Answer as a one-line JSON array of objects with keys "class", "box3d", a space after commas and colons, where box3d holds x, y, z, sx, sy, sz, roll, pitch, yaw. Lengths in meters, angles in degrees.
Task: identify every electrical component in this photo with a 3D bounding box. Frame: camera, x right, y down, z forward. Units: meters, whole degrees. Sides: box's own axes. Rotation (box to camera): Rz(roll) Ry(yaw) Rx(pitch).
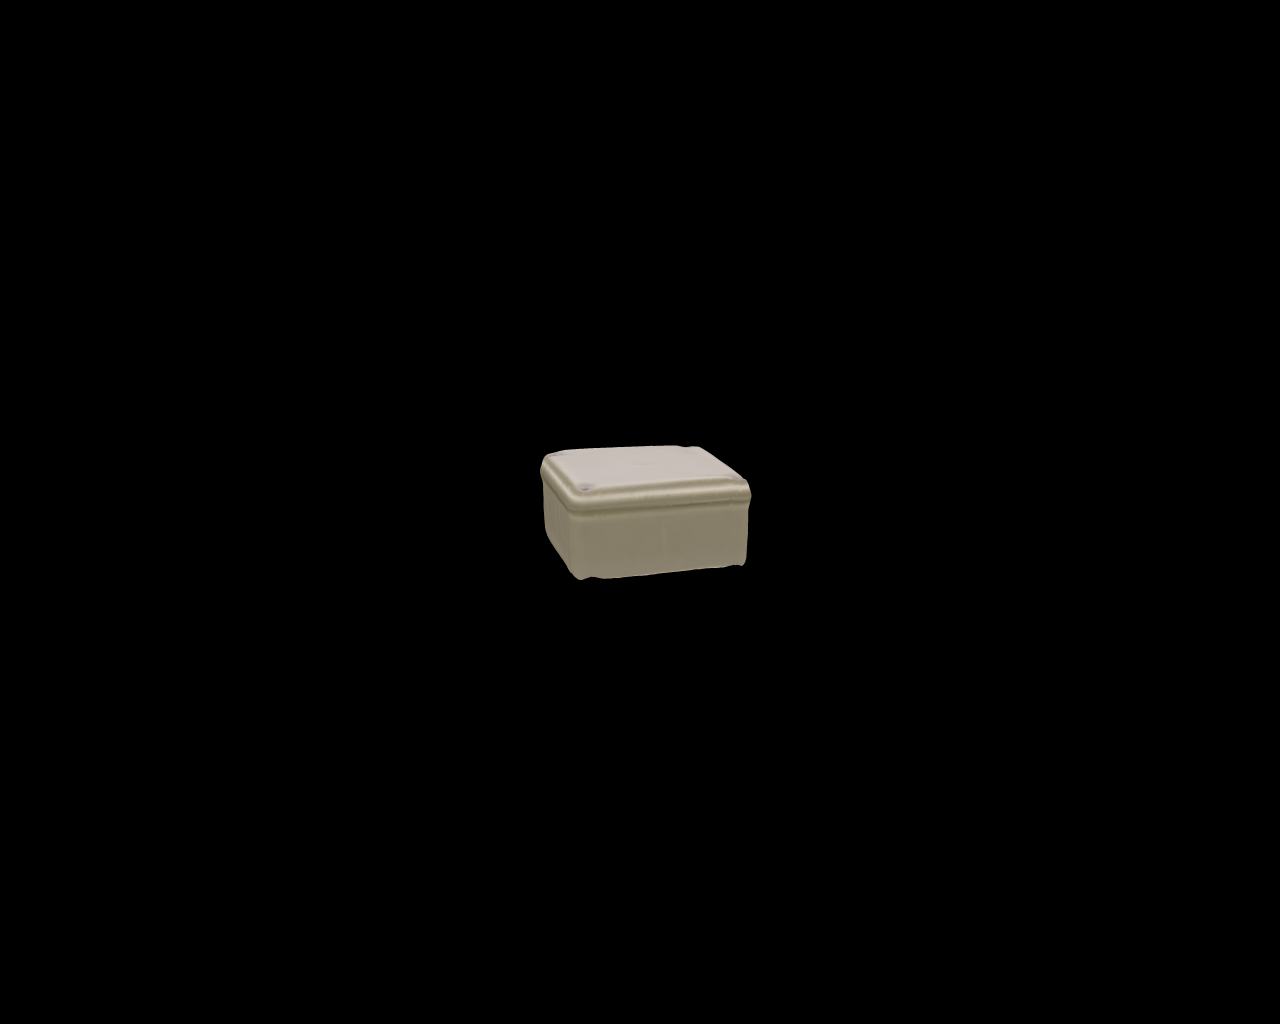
[{"class": "electrical component", "box3d": [0.001, -0.003, 0.650, 0.109, 0.056, 0.109, -4, 16, -14]}]
